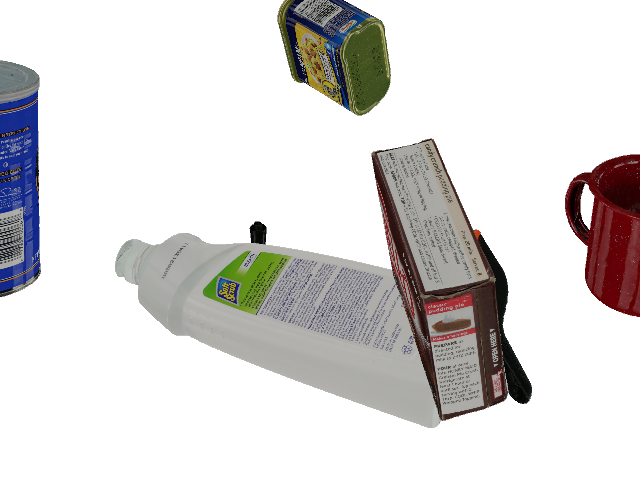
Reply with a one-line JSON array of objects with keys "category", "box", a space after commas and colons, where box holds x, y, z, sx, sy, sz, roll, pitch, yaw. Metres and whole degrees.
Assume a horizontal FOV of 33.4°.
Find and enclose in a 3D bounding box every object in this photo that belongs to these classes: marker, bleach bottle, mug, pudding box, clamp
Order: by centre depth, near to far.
[{"category": "pudding box", "box": [0.058, 0.018, 0.535, 0.039, 0.090, 0.113, -16, 41, -1]}, {"category": "mug", "box": [0.215, -0.006, 0.725, 0.093, 0.081, 0.117, -27, 40, -35]}, {"category": "bleach bottle", "box": [-0.022, 0.043, 0.737, 0.251, 0.068, 0.102, 17, 45, 16]}, {"category": "clamp", "box": [0.131, 0.079, 0.967, 0.120, 0.171, 0.039, -13, 1, -38]}, {"category": "marker", "box": [-0.069, 0.032, 1.209, 0.020, 0.121, 0.020, 0, 33, 0]}]

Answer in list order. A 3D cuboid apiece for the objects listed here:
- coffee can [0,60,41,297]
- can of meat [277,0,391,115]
[{"category": "coffee can", "box": [-0.241, -0.043, 0.718, 0.103, 0.140, 0.103, 4, 22, -2]}, {"category": "can of meat", "box": [0.015, -0.173, 0.973, 0.057, 0.102, 0.084, -40, 55, -19]}]
